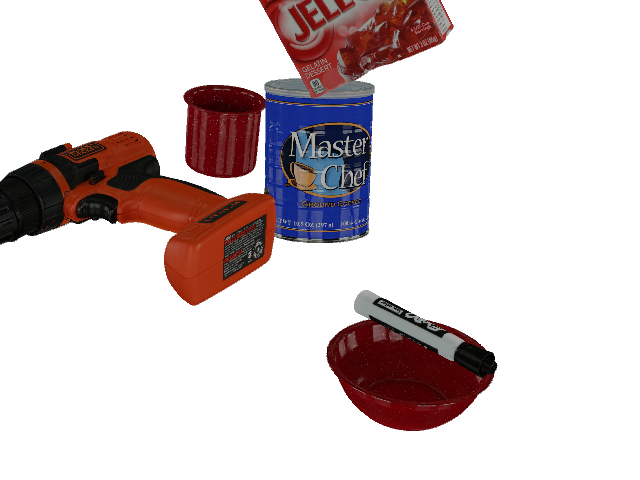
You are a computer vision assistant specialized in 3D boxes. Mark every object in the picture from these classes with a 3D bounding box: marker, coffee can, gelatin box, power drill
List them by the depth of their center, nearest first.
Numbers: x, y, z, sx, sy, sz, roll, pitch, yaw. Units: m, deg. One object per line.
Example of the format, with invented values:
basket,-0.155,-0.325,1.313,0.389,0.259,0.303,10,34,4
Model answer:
gelatin box,0.017,-0.128,0.587,0.089,0.073,0.030,-19,20,30
marker,0.074,0.066,0.757,0.121,0.020,0.020,26,17,38
power drill,-0.141,-0.018,0.770,0.188,0.057,0.184,23,35,27
coffee can,-0.002,-0.078,1.009,0.103,0.140,0.103,1,15,-1

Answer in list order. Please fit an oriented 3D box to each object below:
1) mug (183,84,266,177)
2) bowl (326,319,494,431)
mug,-0.108,-0.127,1.218,0.093,0.081,0.117,12,27,9
bowl,0.085,0.136,1.034,0.162,0.055,0.162,3,25,-2
